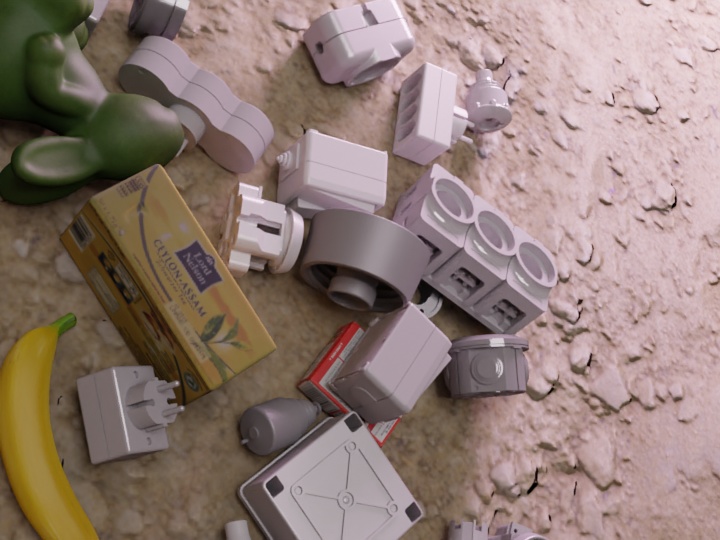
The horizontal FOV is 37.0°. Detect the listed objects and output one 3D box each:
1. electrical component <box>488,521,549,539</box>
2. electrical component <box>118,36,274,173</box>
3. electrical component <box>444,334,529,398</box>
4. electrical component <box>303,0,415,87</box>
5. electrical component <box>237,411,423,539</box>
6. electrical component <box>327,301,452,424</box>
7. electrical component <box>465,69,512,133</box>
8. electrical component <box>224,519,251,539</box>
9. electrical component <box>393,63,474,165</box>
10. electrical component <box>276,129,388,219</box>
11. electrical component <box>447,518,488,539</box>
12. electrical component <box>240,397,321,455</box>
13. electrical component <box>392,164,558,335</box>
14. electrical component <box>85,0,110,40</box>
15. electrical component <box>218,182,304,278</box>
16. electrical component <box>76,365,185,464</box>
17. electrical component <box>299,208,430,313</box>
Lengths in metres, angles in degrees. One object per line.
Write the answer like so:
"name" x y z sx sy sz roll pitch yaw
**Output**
"electrical component" 0.140 0.260 0.939 0.058 0.057 0.078 27 62 -20
"electrical component" -0.146 -0.128 0.911 0.138 0.052 0.073 37 59 -14
"electrical component" 0.114 0.087 0.971 0.080 0.080 0.051 3 77 -29
"electrical component" 0.002 -0.215 1.025 0.095 0.054 0.059 -23 85 -34
"electrical component" -0.023 0.189 0.870 0.109 0.056 0.108 -35 92 -34
"electrical component" 0.031 0.076 0.899 0.061 0.062 0.096 44 56 -12
"electrical component" 0.128 -0.173 1.090 0.048 0.048 0.062 11 62 -27
"electrical component" -0.091 0.225 0.827 0.048 0.048 0.062 -1 67 -30
"electrical component" 0.079 -0.145 1.050 0.076 0.047 0.083 18 65 -24
"electrical component" -0.031 -0.078 0.954 0.096 0.062 0.061 13 67 -26
"electrical component" 0.092 0.242 0.929 0.040 0.040 0.046 21 59 -23
"electrical component" -0.062 0.123 0.880 0.078 0.040 0.040 -15 81 -48
"electrical component" 0.106 -0.019 0.996 0.150 0.062 0.089 36 38 -15
"electrical component" -0.243 -0.241 0.880 0.083 0.076 0.047 28 61 -19
"electrical component" -0.084 -0.029 0.910 0.057 0.058 0.078 14 67 -22
"electrical component" -0.163 0.103 0.800 0.047 0.077 0.065 8 66 -61
"electrical component" 0.000 0.000 0.921 0.108 0.108 0.060 27 68 -20
